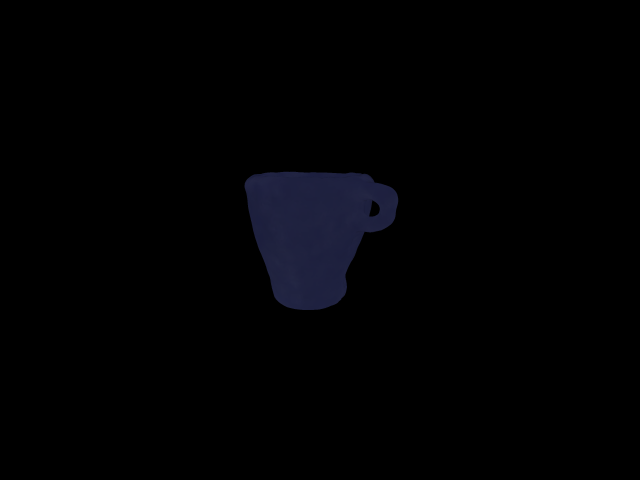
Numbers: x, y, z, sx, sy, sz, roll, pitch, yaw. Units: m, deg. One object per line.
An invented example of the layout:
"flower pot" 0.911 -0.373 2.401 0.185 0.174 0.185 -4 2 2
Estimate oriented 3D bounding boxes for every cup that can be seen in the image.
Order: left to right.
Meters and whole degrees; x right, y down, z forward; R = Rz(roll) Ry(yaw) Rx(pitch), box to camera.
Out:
"cup" 0.004 0.001 0.400 0.117 0.095 0.092 8 13 39
